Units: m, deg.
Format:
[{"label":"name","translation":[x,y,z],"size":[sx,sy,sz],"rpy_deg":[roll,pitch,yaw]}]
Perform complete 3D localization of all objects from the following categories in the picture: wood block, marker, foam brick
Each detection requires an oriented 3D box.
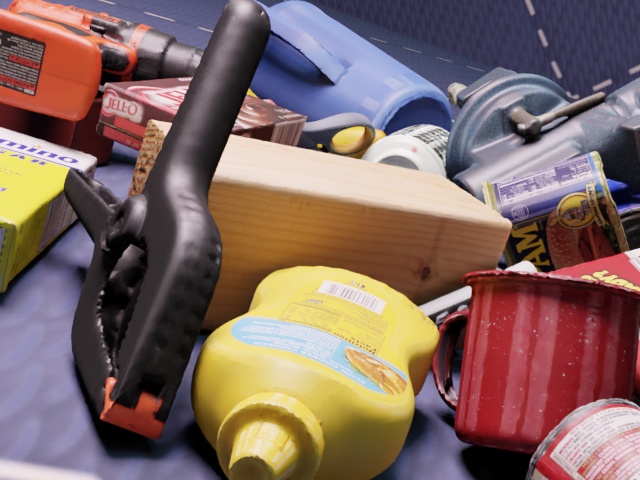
[{"label":"wood block","translation":[-0.004,0.001,0.627],"size":[0.205,0.091,0.090],"rpy_deg":[8,19,-31]},{"label":"marker","translation":[0.074,0.041,0.620],"size":[0.121,0.020,0.020],"rpy_deg":[-20,31,-19]},{"label":"foam brick","translation":[-0.195,-0.092,0.798],"size":[0.078,0.053,0.051],"rpy_deg":[26,18,24]}]

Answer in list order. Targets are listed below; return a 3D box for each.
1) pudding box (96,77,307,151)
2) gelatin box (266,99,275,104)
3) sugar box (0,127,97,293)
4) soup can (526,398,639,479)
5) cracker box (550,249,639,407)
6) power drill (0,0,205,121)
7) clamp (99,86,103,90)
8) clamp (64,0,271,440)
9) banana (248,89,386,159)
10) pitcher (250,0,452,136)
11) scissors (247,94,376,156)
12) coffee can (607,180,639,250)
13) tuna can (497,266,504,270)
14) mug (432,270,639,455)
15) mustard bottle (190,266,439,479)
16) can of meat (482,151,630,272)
[{"label":"pudding box","translation":[-0.075,-0.075,0.691],"size":[0.090,0.039,0.113],"rpy_deg":[24,18,21]},{"label":"gelatin box","translation":[-0.074,-0.101,0.958],"size":[0.089,0.030,0.073],"rpy_deg":[-8,24,-17]},{"label":"sugar box","translation":[-0.191,-0.026,0.596],"size":[0.093,0.048,0.176],"rpy_deg":[17,17,-4]},{"label":"soup can","translation":[0.139,0.119,0.431],"size":[0.068,0.068,0.102],"rpy_deg":[9,19,-30]},{"label":"cracker box","translation":[0.249,0.055,0.614],"size":[0.213,0.072,0.164],"rpy_deg":[-15,22,-8]},{"label":"power drill","translation":[-0.161,-0.125,0.747],"size":[0.184,0.057,0.187],"rpy_deg":[15,13,5]},{"label":"clamp","translation":[-0.176,-0.117,0.929],"size":[0.120,0.039,0.172],"rpy_deg":[4,21,-38]},{"label":"clamp","translation":[-0.073,-0.010,0.492],"size":[0.036,0.165,0.210],"rpy_deg":[28,34,-30]},{"label":"banana","translation":[-0.031,-0.112,1.020],"size":[0.198,0.070,0.037],"rpy_deg":[29,35,16]},{"label":"pitcher","translation":[0.018,-0.158,1.110],"size":[0.149,0.145,0.243],"rpy_deg":[-11,33,-33]},{"label":"scissors","translation":[-0.011,-0.095,0.845],"size":[0.016,0.096,0.201],"rpy_deg":[60,0,26]},{"label":"coffee can","translation":[0.259,0.007,0.871],"size":[0.103,0.103,0.140],"rpy_deg":[19,16,4]},{"label":"tuna can","translation":[0.107,0.041,0.719],"size":[0.086,0.034,0.086],"rpy_deg":[17,16,-5]},{"label":"mug","translation":[0.102,0.063,0.526],"size":[0.117,0.081,0.093],"rpy_deg":[0,-13,45]},{"label":"mustard bottle","translation":[-0.004,0.064,0.474],"size":[0.096,0.058,0.191],"rpy_deg":[21,16,7]},{"label":"can of meat","translation":[0.172,-0.006,0.766],"size":[0.084,0.102,0.057],"rpy_deg":[-18,33,13]}]
